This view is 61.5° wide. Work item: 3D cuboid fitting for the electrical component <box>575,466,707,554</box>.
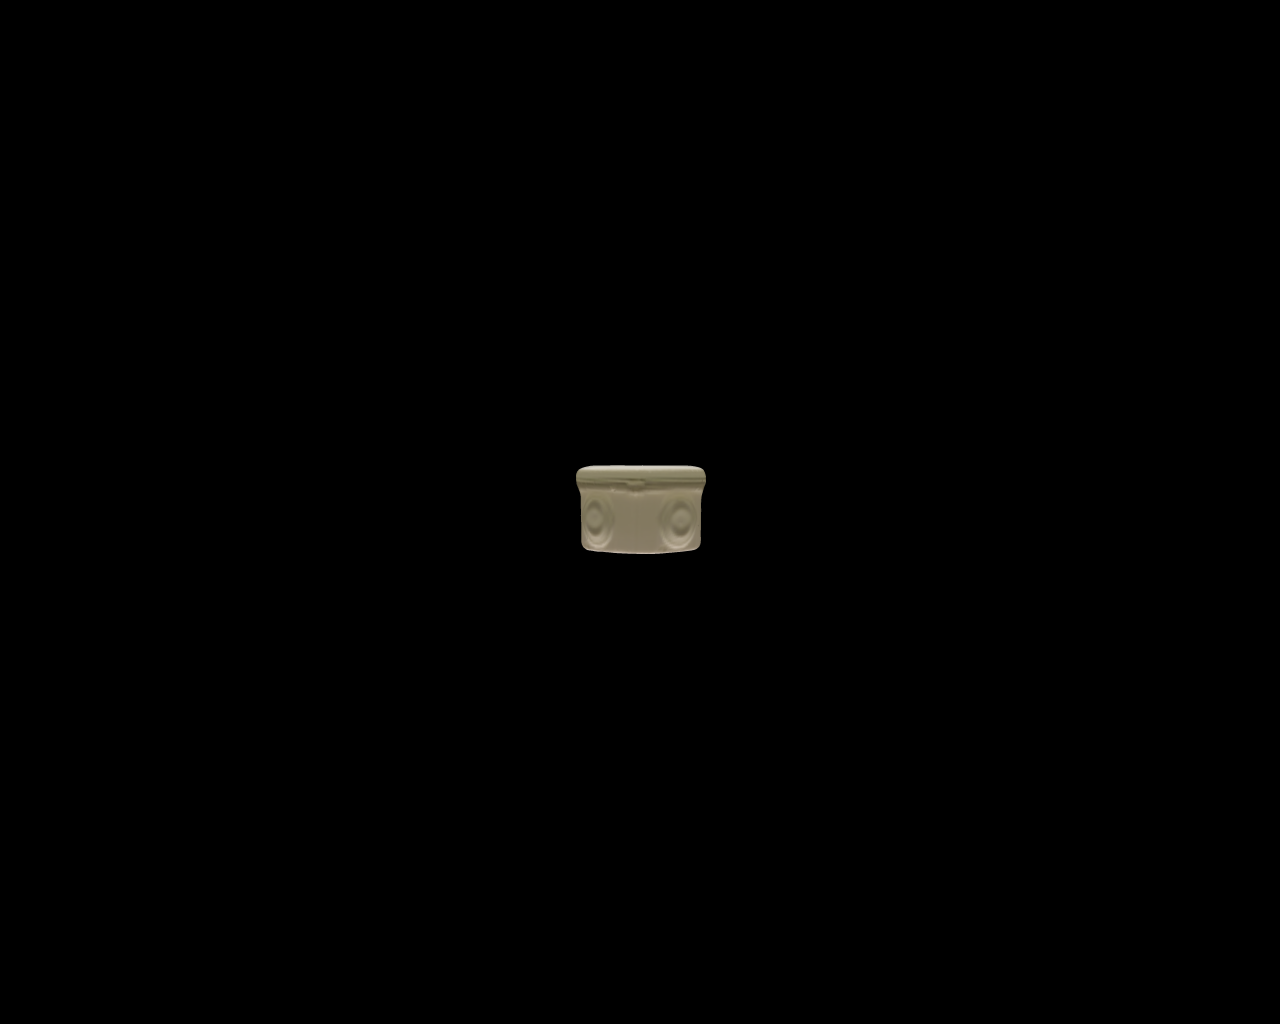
[{"bbox_3d":[0.001,-0.003,0.650,0.080,0.051,0.080,0,2,0],"label":"electrical component"}]
